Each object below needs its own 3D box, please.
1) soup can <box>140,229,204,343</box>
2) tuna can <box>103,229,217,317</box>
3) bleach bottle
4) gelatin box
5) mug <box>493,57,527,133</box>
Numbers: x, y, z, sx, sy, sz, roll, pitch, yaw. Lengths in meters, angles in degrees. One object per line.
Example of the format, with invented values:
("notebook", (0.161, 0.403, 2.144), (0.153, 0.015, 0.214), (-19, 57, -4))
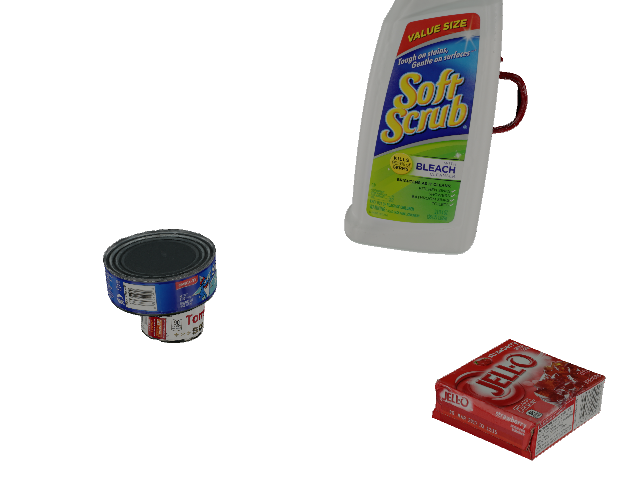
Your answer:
("soup can", (-0.154, 0.048, 1.115), (0.068, 0.102, 0.068), (4, 22, -2))
("tuna can", (-0.122, 0.024, 0.821), (0.086, 0.034, 0.086), (-1, 26, 0))
("bleach bottle", (0.074, -0.117, 0.752), (0.102, 0.251, 0.068), (7, 26, 10))
("gelatin box", (0.126, 0.098, 0.674), (0.073, 0.030, 0.089), (20, 26, 38))
("mug", (0.130, -0.127, 0.975), (0.117, 0.081, 0.093), (4, 18, 11))
